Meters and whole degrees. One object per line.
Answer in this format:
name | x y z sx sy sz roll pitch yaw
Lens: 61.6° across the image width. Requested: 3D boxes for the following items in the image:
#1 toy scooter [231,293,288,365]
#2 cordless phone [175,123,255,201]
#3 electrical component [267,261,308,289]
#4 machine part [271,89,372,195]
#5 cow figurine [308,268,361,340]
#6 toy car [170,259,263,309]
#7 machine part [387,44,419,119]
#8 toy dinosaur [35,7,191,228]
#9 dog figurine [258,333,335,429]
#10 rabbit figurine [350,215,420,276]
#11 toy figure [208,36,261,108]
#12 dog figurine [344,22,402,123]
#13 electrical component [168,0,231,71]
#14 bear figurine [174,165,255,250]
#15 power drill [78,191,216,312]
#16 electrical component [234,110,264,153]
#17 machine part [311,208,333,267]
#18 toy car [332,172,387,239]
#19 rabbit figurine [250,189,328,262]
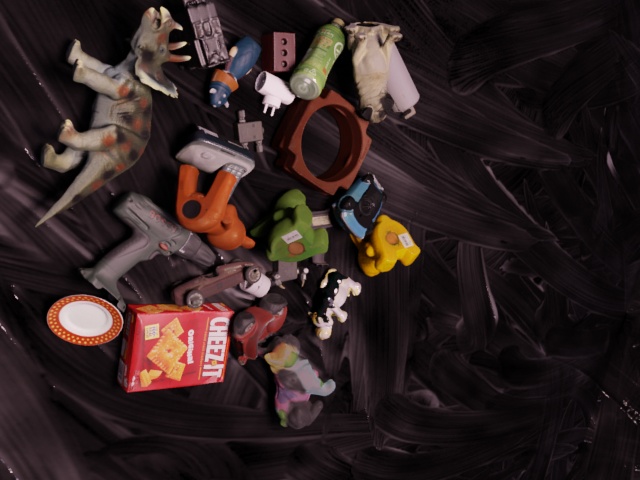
toy scooter | -0.140 0.202 1.199 0.184 0.075 0.135 -27 133 -58
cordless phone | -0.231 -0.124 1.074 0.146 0.089 0.184 18 109 -38
electrical component | -0.073 0.070 1.251 0.102 0.045 0.078 -2 104 -36
machine part | 0.005 -0.219 1.209 0.201 0.087 0.201 30 82 -38
cow figurine | 0.022 0.159 1.329 0.098 0.068 0.167 37 76 -31
toy car | -0.215 0.083 1.121 0.202 0.089 0.053 -23 111 -30
machine part | 0.173 -0.396 1.292 0.079 0.079 0.243 -48 123 -17
toy dinosaur | -0.356 -0.204 0.935 0.192 0.131 0.404 13 100 -37
dog figurine | -0.085 0.329 1.274 0.219 0.109 0.191 40 80 -32
rabbit figurine | 0.138 0.025 1.341 0.122 0.173 0.162 -27 72 -30
toy figure | -0.176 -0.330 1.066 0.064 0.058 0.154 38 83 -30
dog figurine | 0.109 -0.371 1.190 0.121 0.172 0.190 3 125 2
electrical component | -0.229 -0.380 0.977 0.058 0.115 0.134 -31 118 -31
bear figurine | -0.197 -0.053 1.049 0.195 0.120 0.132 31 70 -69
power drill | -0.334 0.037 1.030 0.207 0.086 0.231 -47 123 -13
electrical component | -0.148 -0.228 1.133 0.063 0.021 0.093 -17 110 -32
machine part | -0.003 -0.004 1.290 0.084 0.039 0.138 -16 109 -42
toy car | 0.082 -0.084 1.289 0.109 0.103 0.161 47 58 -32
rabbit figurine | -0.065 -0.032 1.178 0.159 0.170 0.121 -33 128 23
